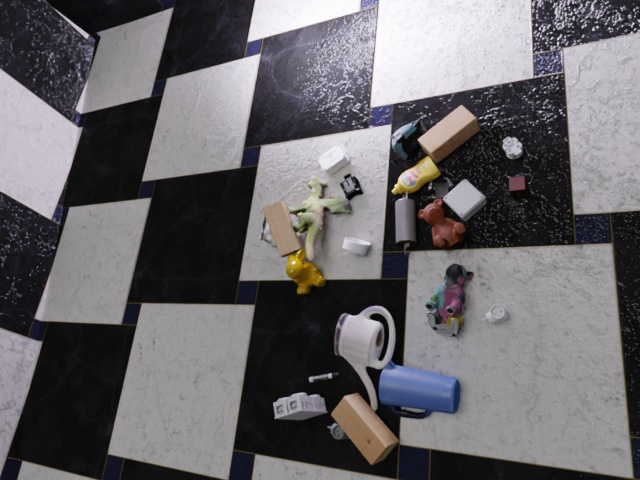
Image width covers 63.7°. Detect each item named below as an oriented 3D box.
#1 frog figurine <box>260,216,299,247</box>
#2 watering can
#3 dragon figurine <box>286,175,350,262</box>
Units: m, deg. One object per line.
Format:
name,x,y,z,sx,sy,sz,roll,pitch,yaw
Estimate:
frog figurine,-0.166,-0.036,2.175,0.159,0.120,0.140,12,64,-4
watering can,0.146,0.397,1.804,0.225,0.103,0.349,9,84,33
dragon figurine,0.006,-0.104,2.074,0.242,0.119,0.419,-24,51,3
